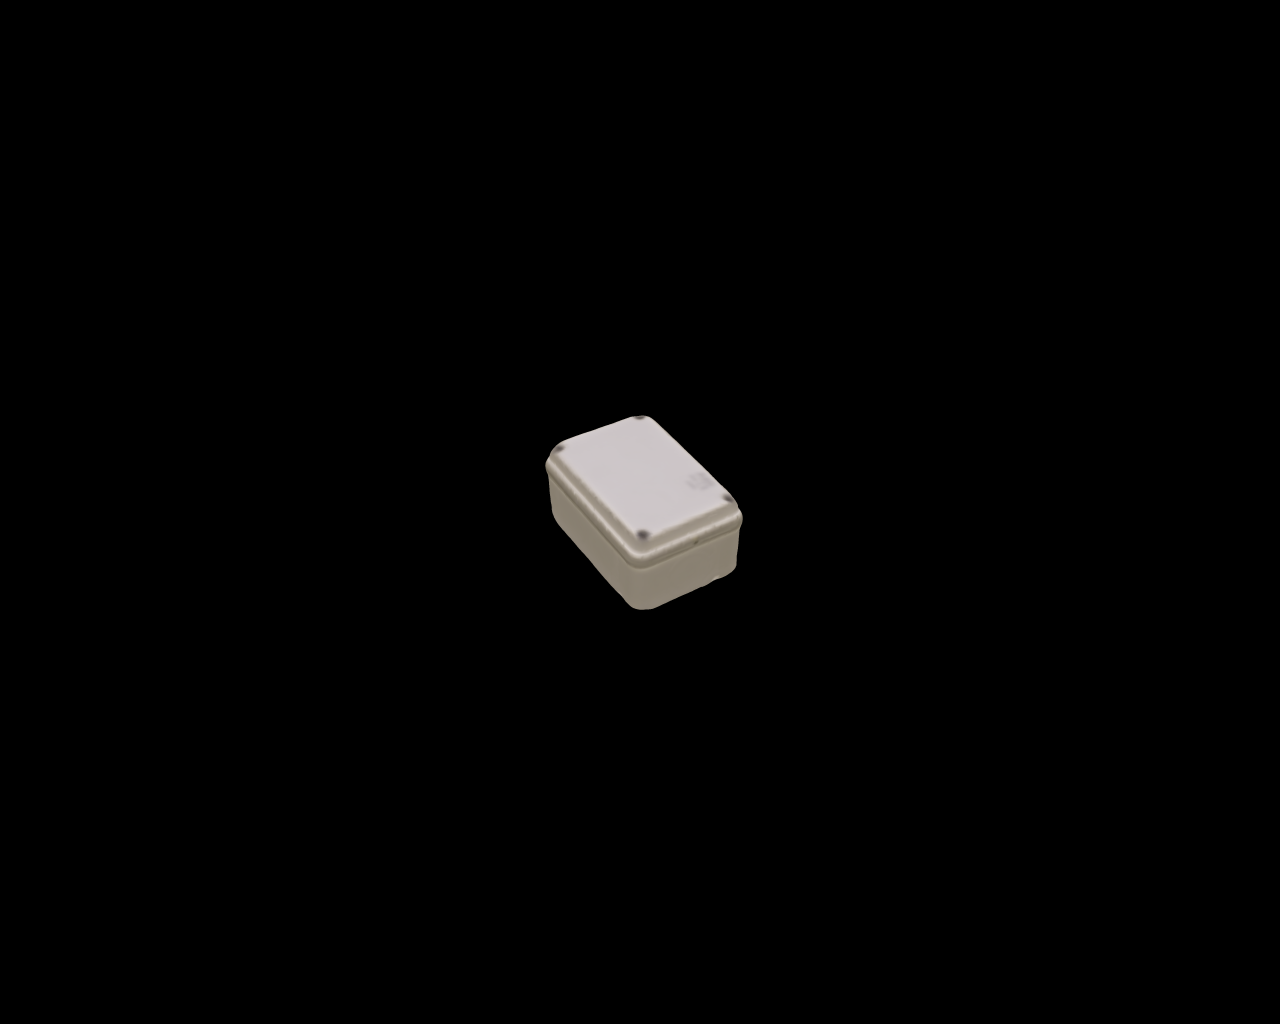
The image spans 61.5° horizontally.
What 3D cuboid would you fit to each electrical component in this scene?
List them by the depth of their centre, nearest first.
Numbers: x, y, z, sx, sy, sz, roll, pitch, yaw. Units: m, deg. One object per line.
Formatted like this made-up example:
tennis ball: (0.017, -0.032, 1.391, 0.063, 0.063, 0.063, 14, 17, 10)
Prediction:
electrical component: (0.001, -0.003, 0.650, 0.078, 0.057, 0.113, -22, 45, -23)
